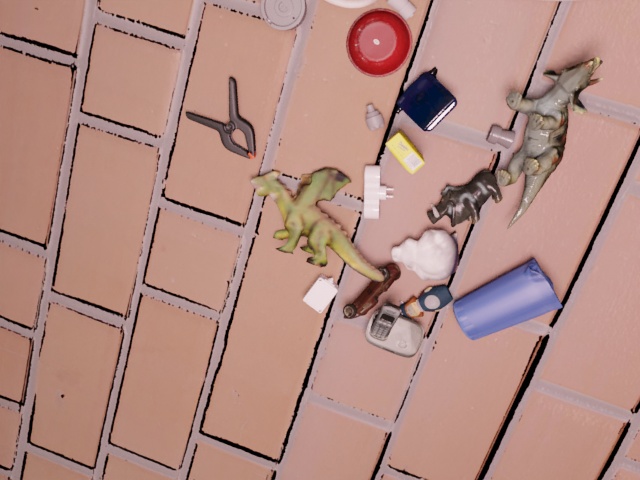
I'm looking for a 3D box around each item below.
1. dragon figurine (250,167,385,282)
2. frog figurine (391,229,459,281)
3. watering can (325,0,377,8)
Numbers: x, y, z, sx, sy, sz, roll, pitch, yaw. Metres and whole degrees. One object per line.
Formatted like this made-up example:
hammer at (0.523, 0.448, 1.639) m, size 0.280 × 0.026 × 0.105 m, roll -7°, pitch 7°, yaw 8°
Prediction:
dragon figurine at (0.004, -0.067, 1.327) m, size 0.411 × 0.122 × 0.241 m, roll 19°, pitch 97°, yaw 10°
frog figurine at (0.263, 0.035, 1.300) m, size 0.159 × 0.125 × 0.134 m, roll 5°, pitch 125°, yaw -3°
watering can at (0.020, -0.683, 1.183) m, size 0.349 × 0.105 × 0.222 m, roll 35°, pitch 106°, yaw 11°
